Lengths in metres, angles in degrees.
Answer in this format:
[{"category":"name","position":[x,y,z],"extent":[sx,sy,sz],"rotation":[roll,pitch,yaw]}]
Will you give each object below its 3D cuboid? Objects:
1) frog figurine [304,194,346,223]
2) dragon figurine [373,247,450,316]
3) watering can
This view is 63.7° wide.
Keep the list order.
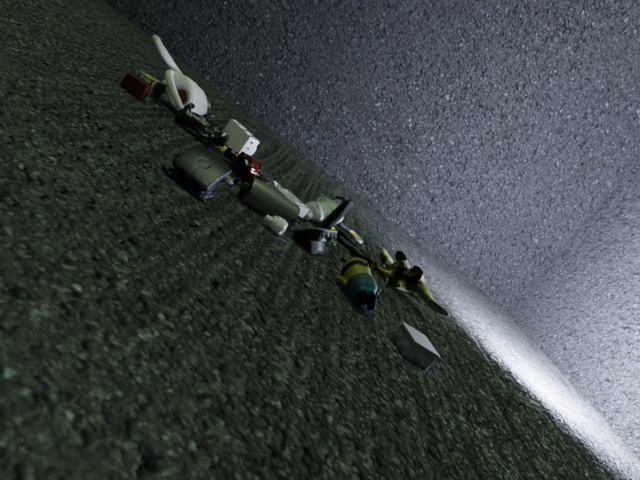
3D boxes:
[{"category":"frog figurine","position":[0.006,-0.093,1.855],"extent":[0.138,0.120,0.162],"rotation":[29,42,22]},{"category":"dragon figurine","position":[0.333,0.158,1.845],"extent":[0.417,0.122,0.239],"rotation":[48,7,34]},{"category":"watering can","position":[-0.503,-0.563,1.876],"extent":[0.103,0.350,0.224],"rotation":[-23,-8,10]}]
